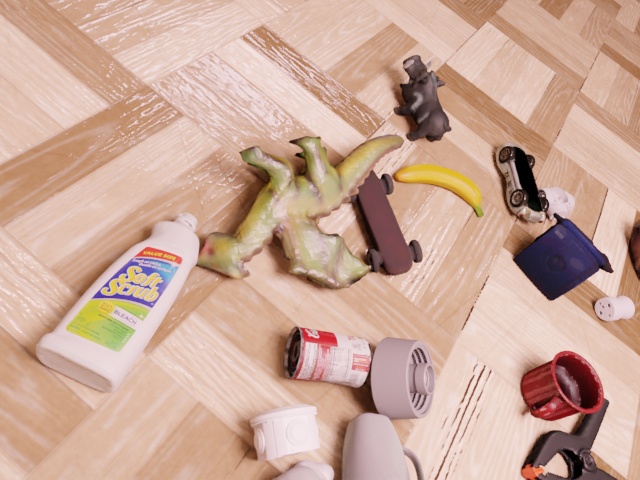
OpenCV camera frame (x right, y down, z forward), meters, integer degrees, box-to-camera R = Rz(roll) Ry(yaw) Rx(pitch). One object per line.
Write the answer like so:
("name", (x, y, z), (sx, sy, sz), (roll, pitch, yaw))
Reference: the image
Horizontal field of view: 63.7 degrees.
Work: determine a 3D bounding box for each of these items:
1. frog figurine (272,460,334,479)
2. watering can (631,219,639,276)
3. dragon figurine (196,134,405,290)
("frog figurine", (-0.036, 0.317, 0.555), (0.137, 0.121, 0.162), (11, 18, -8))
("watering can", (0.785, 0.004, 1.128), (0.224, 0.102, 0.356), (16, 54, -14))
("dragon figurine", (0.002, -0.040, 0.803), (0.412, 0.120, 0.245), (-13, 80, -24))
